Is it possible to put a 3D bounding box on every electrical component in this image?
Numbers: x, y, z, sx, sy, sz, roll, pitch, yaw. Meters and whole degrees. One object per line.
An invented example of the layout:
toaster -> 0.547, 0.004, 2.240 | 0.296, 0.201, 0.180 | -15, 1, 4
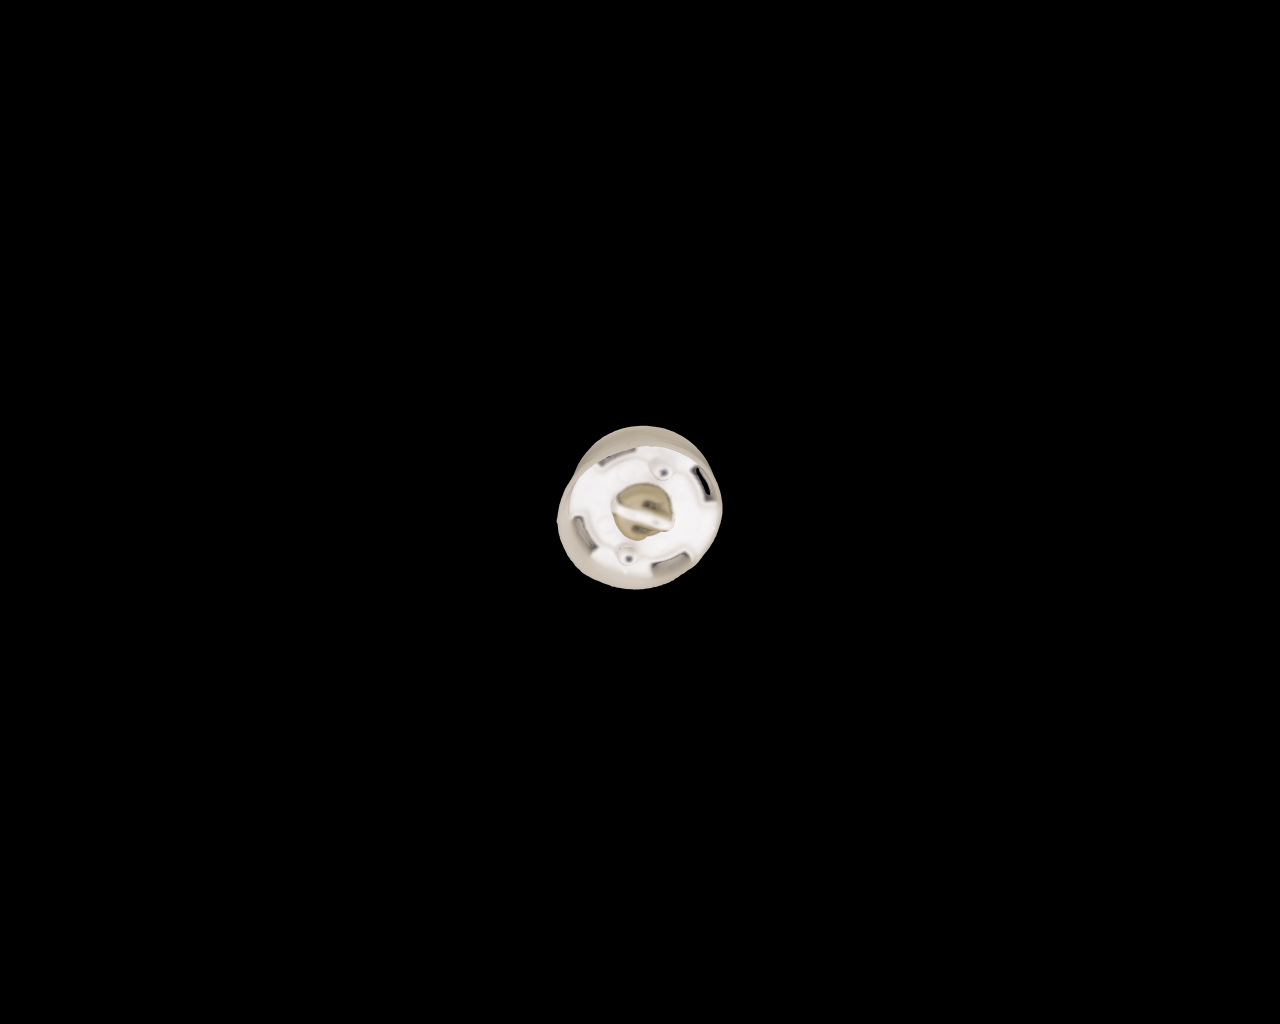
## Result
electrical component -> 0.001, -0.003, 0.650 | 0.099, 0.099, 0.064 | 0, 24, 0
